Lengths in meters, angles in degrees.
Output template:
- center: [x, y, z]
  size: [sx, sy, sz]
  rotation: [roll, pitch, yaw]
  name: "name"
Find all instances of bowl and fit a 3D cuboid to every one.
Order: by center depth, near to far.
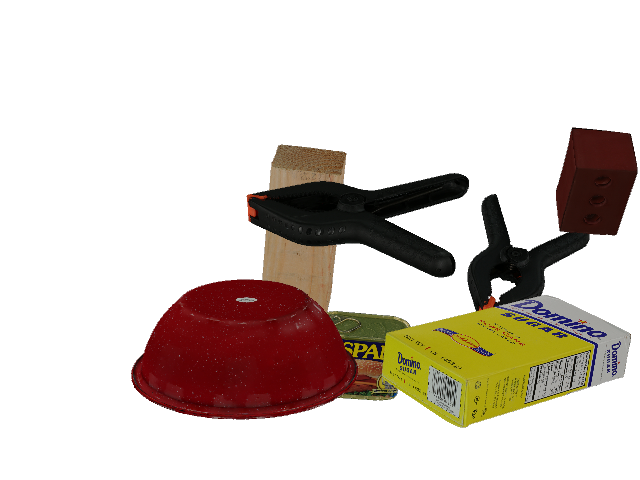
- center: [-0.053, 0.067, 0.753]
  size: [0.162, 0.055, 0.162]
  rotation: [1, 16, 0]
  name: "bowl"

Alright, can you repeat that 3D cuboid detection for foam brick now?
- center: [0.238, -0.051, 0.927]
  size: [0.053, 0.051, 0.078]
  rotation: [5, -45, 3]
  name: "foam brick"

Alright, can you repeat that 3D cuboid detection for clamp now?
- center: [0.038, -0.027, 0.993]
  size: [0.210, 0.036, 0.164]
  rotation: [8, 31, 17]
  name: "clamp"
- center: [0.196, 0.017, 1.126]
  size: [0.120, 0.039, 0.171]
  rotation: [24, 48, 27]
  name: "clamp"

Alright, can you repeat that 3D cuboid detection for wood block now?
- center: [-0.023, -0.009, 1.380]
  size: [0.090, 0.206, 0.090]
  rotation: [7, 24, 2]
  name: "wood block"

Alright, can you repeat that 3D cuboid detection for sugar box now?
- center: [0.144, 0.088, 0.821]
  size: [0.175, 0.048, 0.093]
  rotation: [-13, 26, -34]
  name: "sugar box"

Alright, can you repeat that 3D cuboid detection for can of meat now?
- center: [0.047, 0.133, 1.219]
  size: [0.102, 0.084, 0.057]
  rotation: [6, 23, -12]
  name: "can of meat"
